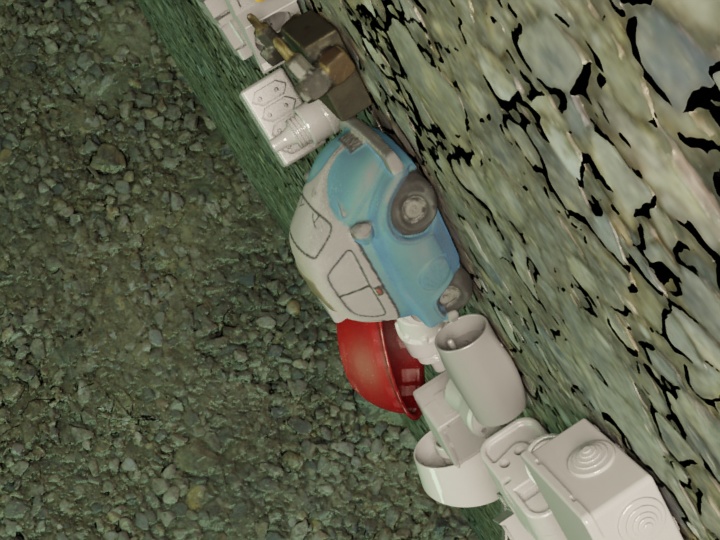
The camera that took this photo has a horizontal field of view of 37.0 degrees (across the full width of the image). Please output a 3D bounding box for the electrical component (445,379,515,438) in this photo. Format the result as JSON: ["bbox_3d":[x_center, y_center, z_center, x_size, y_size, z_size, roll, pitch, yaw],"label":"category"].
[{"bbox_3d":[0.103,0.113,0.921,0.045,0.045,0.055,60,174,-27],"label":"electrical component"}]

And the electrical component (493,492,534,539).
[{"bbox_3d":[0.160,0.226,0.958,0.081,0.064,0.042,57,176,6],"label":"electrical component"}]

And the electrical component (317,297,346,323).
[{"bbox_3d":[0.000,0.000,0.966,0.050,0.089,0.055,52,172,51],"label":"electrical component"}]

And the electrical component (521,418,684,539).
[{"bbox_3d":[0.151,0.147,0.645,0.099,0.048,0.099,60,175,-22],"label":"electrical component"}]

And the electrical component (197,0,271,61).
[{"bbox_3d":[-0.104,-0.217,0.924,0.063,0.042,0.081,56,177,-27],"label":"electrical component"}]

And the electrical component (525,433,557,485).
[{"bbox_3d":[0.139,0.140,0.773,0.040,0.040,0.046,56,180,19],"label":"electrical component"}]

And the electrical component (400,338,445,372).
[{"bbox_3d":[0.066,0.069,1.024,0.062,0.043,0.043,59,175,-27],"label":"electrical component"}]

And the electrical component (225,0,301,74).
[{"bbox_3d":[-0.070,-0.187,0.780,0.063,0.042,0.081,59,176,34],"label":"electrical component"}]

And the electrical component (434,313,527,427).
[{"bbox_3d":[0.086,0.070,0.825,0.077,0.043,0.079,60,175,-26],"label":"electrical component"}]

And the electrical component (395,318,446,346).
[{"bbox_3d":[0.051,0.033,0.945,0.048,0.048,0.062,53,167,41],"label":"electrical component"}]

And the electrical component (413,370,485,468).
[{"bbox_3d":[0.094,0.133,1.035,0.061,0.062,0.096,54,174,40],"label":"electrical component"}]

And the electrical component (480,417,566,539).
[{"bbox_3d":[0.142,0.169,0.837,0.059,0.054,0.095,61,174,-36],"label":"electrical component"}]

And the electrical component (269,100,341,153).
[{"bbox_3d":[-0.043,-0.113,0.850,0.035,0.061,0.035,57,175,8],"label":"electrical component"}]

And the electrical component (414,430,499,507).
[{"bbox_3d":[0.109,0.202,1.136,0.064,0.099,0.099,67,172,-20],"label":"electrical component"}]

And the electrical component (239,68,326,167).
[{"bbox_3d":[-0.078,-0.148,1.058,0.083,0.047,0.076,58,175,-9],"label":"electrical component"}]

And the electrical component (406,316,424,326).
[{"bbox_3d":[0.044,0.012,0.870,0.055,0.045,0.045,52,173,51],"label":"electrical component"}]
